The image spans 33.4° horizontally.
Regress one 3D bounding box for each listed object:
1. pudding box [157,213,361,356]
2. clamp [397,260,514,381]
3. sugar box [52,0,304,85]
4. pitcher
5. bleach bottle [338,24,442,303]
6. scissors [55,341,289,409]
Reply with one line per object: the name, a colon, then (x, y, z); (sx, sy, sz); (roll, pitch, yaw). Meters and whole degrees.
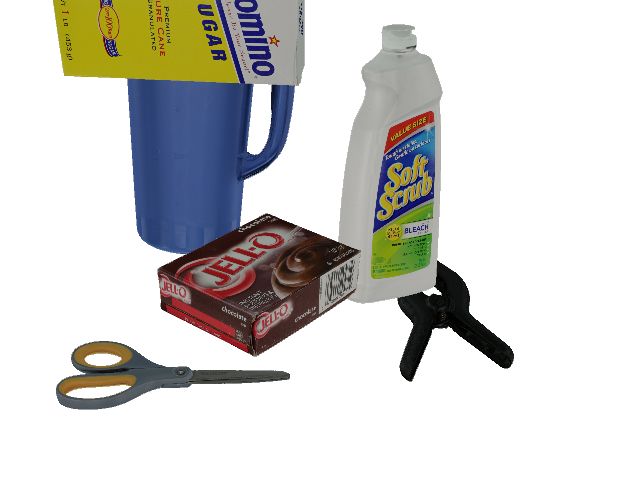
pudding box: (-0.041, 0.027, 0.732); (0.090, 0.039, 0.113); (23, 33, 33)
clamp: (0.139, 0.081, 1.151); (0.120, 0.171, 0.039); (4, -44, -7)
sugar box: (-0.100, -0.163, 0.769); (0.176, 0.093, 0.048); (4, 35, 7)
pitcher: (-0.121, -0.112, 1.071); (0.144, 0.243, 0.149); (-10, 28, -28)
bleach bottle: (0.063, -0.072, 0.992); (0.102, 0.251, 0.068); (-10, 24, -23)
scissors: (-0.137, 0.113, 0.959); (0.201, 0.016, 0.096); (-8, 32, -18)
